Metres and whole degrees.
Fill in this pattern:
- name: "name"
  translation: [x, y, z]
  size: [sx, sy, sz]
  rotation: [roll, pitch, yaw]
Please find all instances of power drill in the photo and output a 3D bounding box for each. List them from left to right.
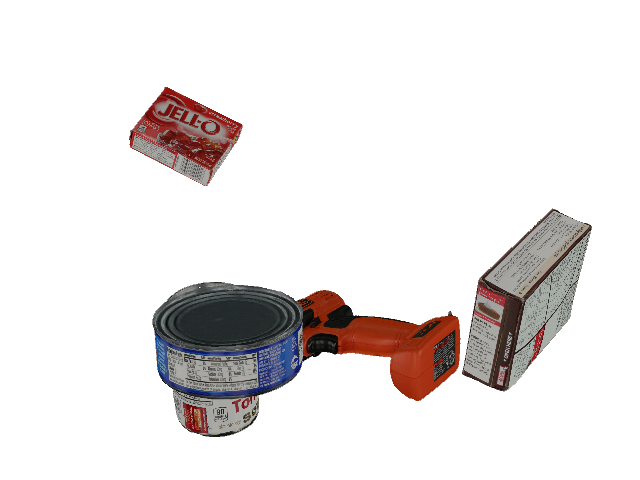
- name: "power drill"
  translation: [0.023, 0.099, 1.000]
  size: [0.188, 0.057, 0.184]
  rotation: [9, 21, 30]

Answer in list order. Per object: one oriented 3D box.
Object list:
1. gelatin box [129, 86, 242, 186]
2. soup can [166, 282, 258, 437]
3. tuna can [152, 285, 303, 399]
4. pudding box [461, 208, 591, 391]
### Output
- name: "gelatin box"
  translation: [-0.133, -0.104, 1.052]
  size: [0.089, 0.073, 0.030]
  rotation: [27, -40, 2]
- name: "soup can"
  translation: [-0.083, 0.093, 0.831]
  size: [0.068, 0.102, 0.068]
  rotation: [-1, 28, 0]
- name: "tuna can"
  translation: [-0.052, 0.057, 0.612]
  size: [0.086, 0.034, 0.086]
  rotation: [-1, 20, 0]
- name: "pudding box"
  translation: [0.149, 0.042, 0.769]
  size: [0.039, 0.090, 0.113]
  rotation: [24, 41, 26]
